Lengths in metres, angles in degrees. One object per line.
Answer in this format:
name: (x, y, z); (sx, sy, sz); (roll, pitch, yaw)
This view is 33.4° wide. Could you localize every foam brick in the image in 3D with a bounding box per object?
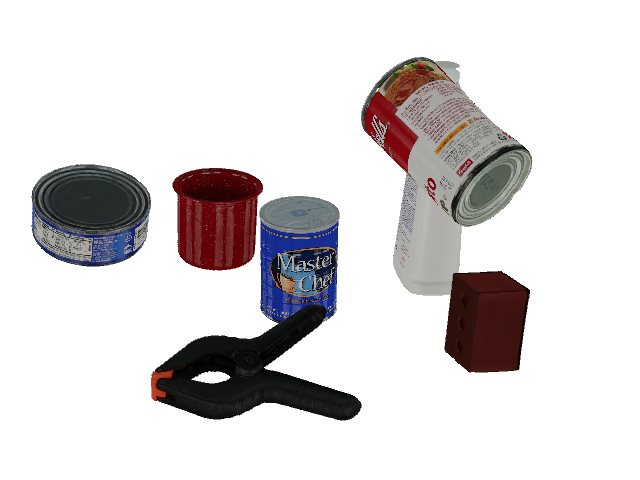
foam brick: (0.147, 0.072, 0.947); (0.051, 0.078, 0.053); (-3, 19, -20)

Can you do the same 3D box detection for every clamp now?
clamp: (-0.057, 0.103, 0.900); (0.171, 0.039, 0.120); (1, 38, -10)

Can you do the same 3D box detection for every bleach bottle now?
bleach bottle: (0.128, -0.071, 1.188); (0.068, 0.251, 0.102); (-1, 25, -11)

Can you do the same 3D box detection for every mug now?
mug: (-0.106, -0.026, 1.123); (0.093, 0.081, 0.117); (7, 26, 6)

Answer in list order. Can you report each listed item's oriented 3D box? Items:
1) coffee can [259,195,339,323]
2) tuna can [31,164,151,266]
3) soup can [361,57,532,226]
coffee can: (-0.028, 0.026, 1.392); (0.103, 0.140, 0.103); (1, 26, -1)
tuna can: (-0.169, -0.019, 0.787); (0.086, 0.034, 0.086); (8, 36, -6)
soup can: (0.084, -0.066, 0.718); (0.068, 0.069, 0.102); (0, 41, -49)
